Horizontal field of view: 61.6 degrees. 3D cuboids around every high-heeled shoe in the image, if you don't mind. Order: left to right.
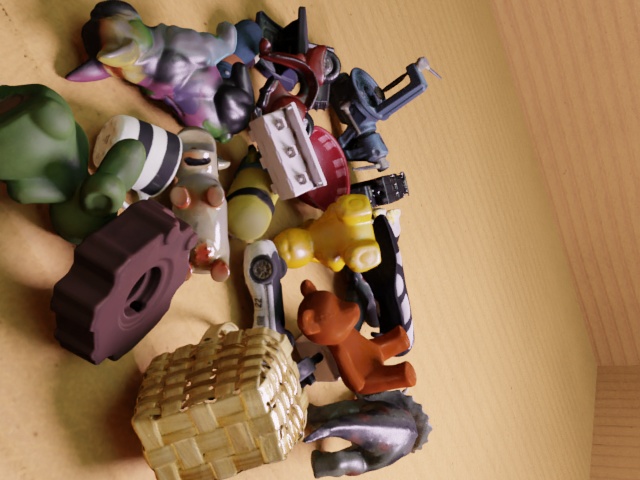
[{"bbox_3d":[0.137,0.086,0.976,0.145,0.086,0.248,19,74,-50],"label":"high-heeled shoe"}]

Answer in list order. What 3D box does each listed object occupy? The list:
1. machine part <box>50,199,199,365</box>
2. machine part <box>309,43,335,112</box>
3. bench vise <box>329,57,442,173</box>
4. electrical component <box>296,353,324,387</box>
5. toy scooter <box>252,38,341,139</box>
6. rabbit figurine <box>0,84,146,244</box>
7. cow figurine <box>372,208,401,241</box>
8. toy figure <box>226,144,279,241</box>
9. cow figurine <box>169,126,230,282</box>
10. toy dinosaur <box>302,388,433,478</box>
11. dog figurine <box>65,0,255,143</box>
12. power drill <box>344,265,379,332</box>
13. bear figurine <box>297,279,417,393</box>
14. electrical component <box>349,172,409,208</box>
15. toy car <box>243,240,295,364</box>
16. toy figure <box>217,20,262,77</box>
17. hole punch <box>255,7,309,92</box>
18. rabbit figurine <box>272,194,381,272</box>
[{"bbox_3d":[-0.203,0.047,0.572,0.179,0.056,0.179,-58,170,-16],"label":"machine part"},{"bbox_3d":[-0.002,-0.316,1.040,0.084,0.039,0.139,9,77,-30],"label":"machine part"},{"bbox_3d":[0.119,-0.258,1.051,0.129,0.241,0.223,4,61,-52],"label":"bench vise"},{"bbox_3d":[-0.040,0.219,0.830,0.045,0.078,0.102,58,31,7],"label":"electrical component"},{"bbox_3d":[-0.056,-0.241,0.854,0.135,0.075,0.183,25,90,-29],"label":"toy scooter"},{"bbox_3d":[-0.258,-0.069,0.550,0.170,0.159,0.121,67,24,-43],"label":"rabbit figurine"},{"bbox_3d":[0.109,-0.017,1.108,0.167,0.068,0.098,-8,93,-54],"label":"cow figurine"},{"bbox_3d":[-0.096,-0.080,0.809,0.082,0.089,0.180,31,56,-11],"label":"toy figure"},{"bbox_3d":[-0.157,-0.051,0.707,0.127,0.085,0.194,-139,-134,-76],"label":"cow figurine"},{"bbox_3d":[0.083,0.291,0.820,0.404,0.192,0.131,74,1,-76],"label":"toy dinosaur"},{"bbox_3d":[-0.201,-0.205,0.688,0.219,0.109,0.191,-29,107,-50],"label":"dog figurine"},{"bbox_3d":[0.055,0.097,0.996,0.231,0.086,0.207,64,30,-24],"label":"power drill"},{"bbox_3d":[0.052,0.142,0.825,0.120,0.132,0.195,-86,151,-59],"label":"bear figurine"},{"bbox_3d":[0.100,-0.093,1.070,0.134,0.115,0.058,-21,96,-57],"label":"electrical component"},{"bbox_3d":[-0.077,0.100,0.803,0.073,0.056,0.201,0,85,-79],"label":"toy car"},{"bbox_3d":[-0.134,-0.280,0.840,0.057,0.064,0.154,95,13,-60],"label":"toy figure"},{"bbox_3d":[-0.063,-0.333,0.947,0.115,0.092,0.142,71,16,-72],"label":"hole punch"},{"bbox_3d":[-0.002,-0.003,0.887,0.162,0.173,0.121,-161,-124,-79],"label":"rabbit figurine"}]
